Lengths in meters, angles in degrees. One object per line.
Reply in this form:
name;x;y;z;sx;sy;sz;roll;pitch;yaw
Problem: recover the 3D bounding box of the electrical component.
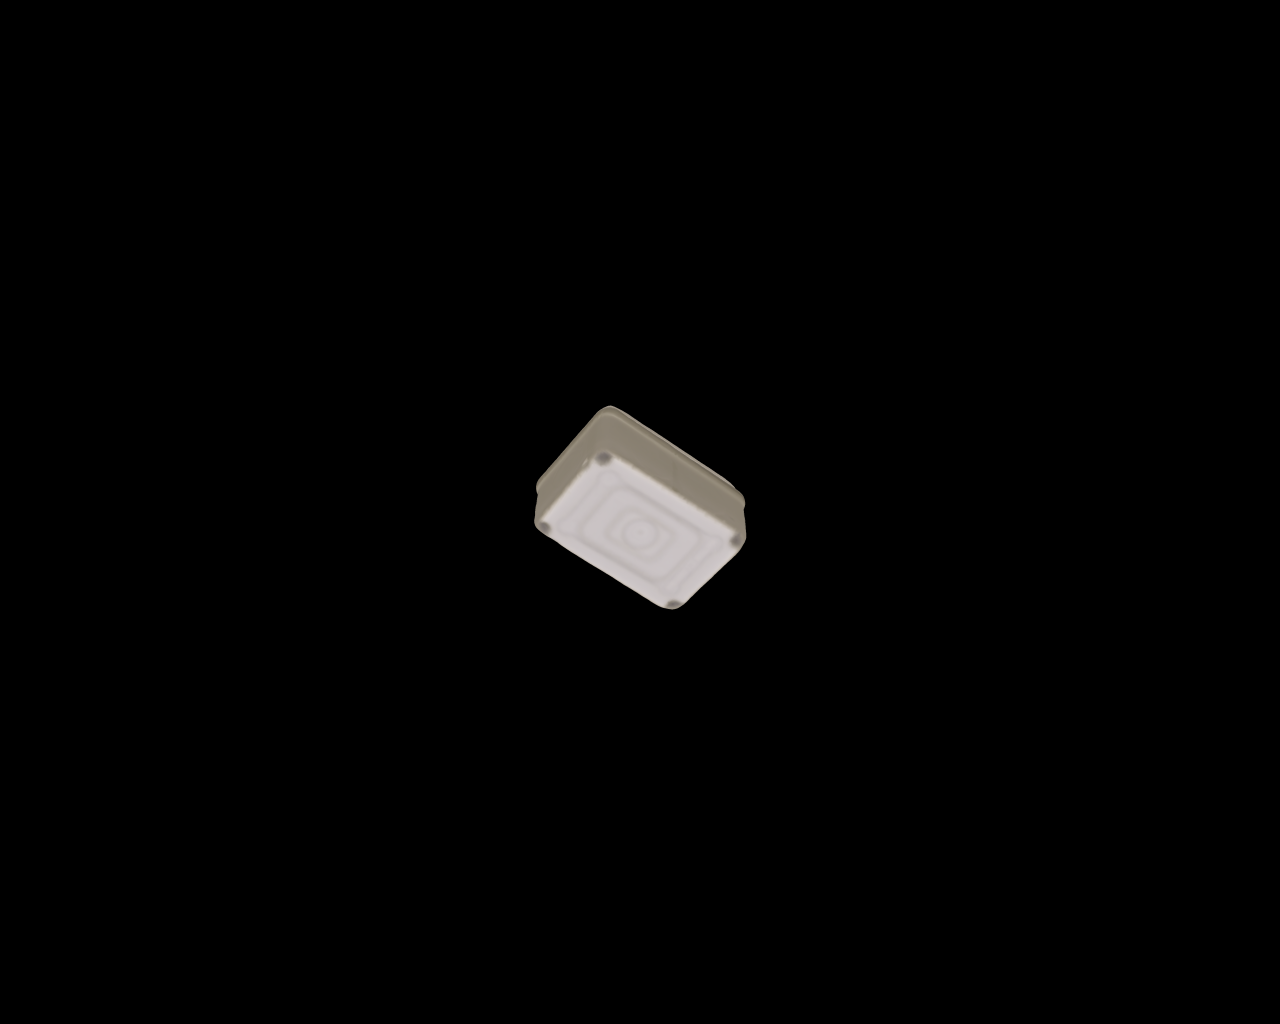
electrical component;0.001;-0.003;0.650;0.113;0.078;0.057;33;29;-21
